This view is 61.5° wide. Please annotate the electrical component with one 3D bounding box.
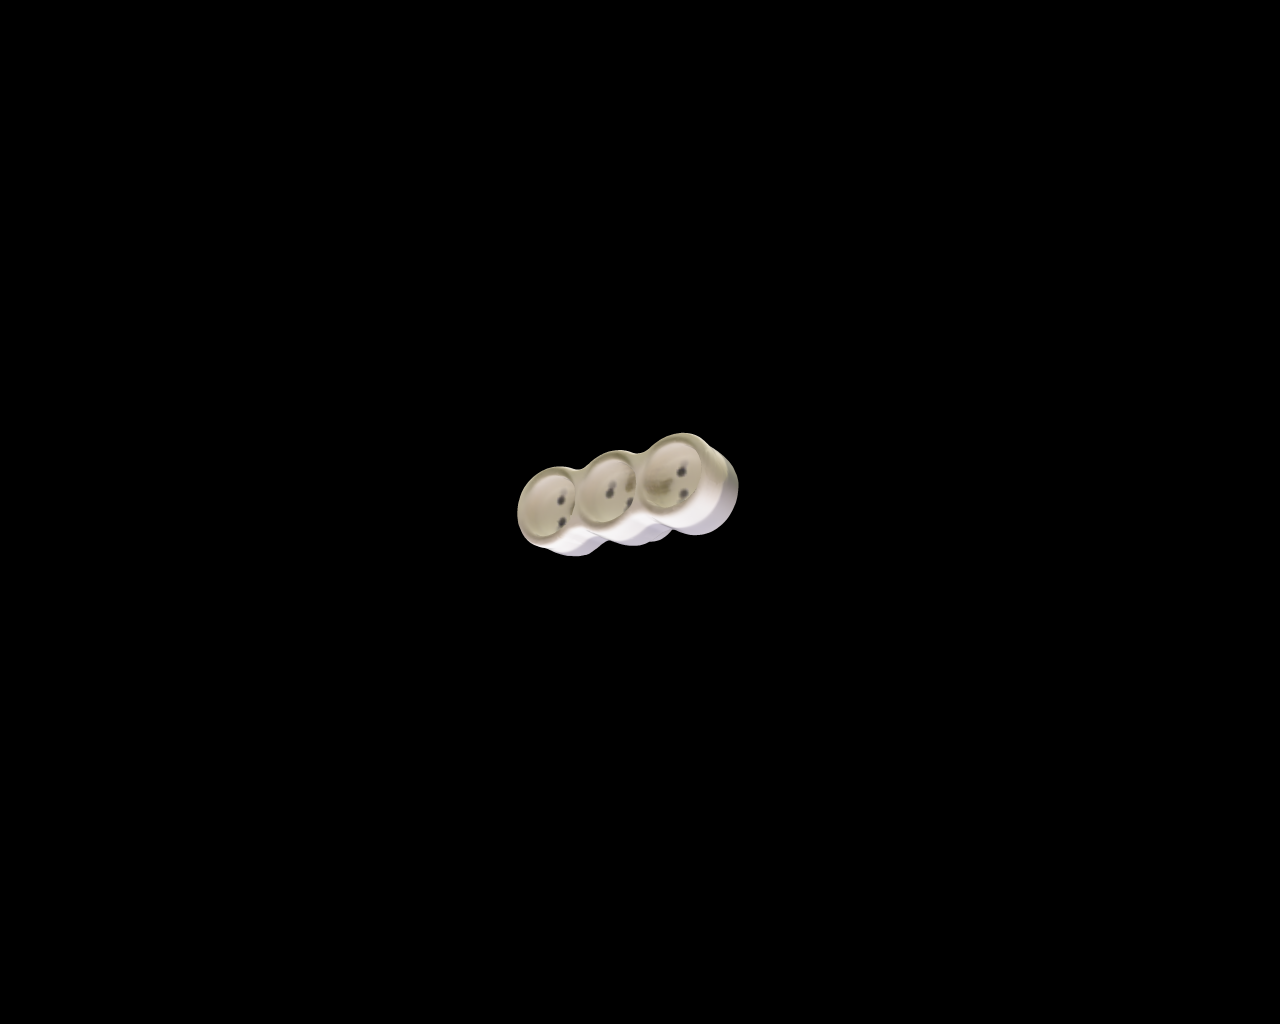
[{"bbox_3d":[0.001,-0.003,0.650,0.138,0.052,0.073,-12,-23,31],"label":"electrical component"}]
